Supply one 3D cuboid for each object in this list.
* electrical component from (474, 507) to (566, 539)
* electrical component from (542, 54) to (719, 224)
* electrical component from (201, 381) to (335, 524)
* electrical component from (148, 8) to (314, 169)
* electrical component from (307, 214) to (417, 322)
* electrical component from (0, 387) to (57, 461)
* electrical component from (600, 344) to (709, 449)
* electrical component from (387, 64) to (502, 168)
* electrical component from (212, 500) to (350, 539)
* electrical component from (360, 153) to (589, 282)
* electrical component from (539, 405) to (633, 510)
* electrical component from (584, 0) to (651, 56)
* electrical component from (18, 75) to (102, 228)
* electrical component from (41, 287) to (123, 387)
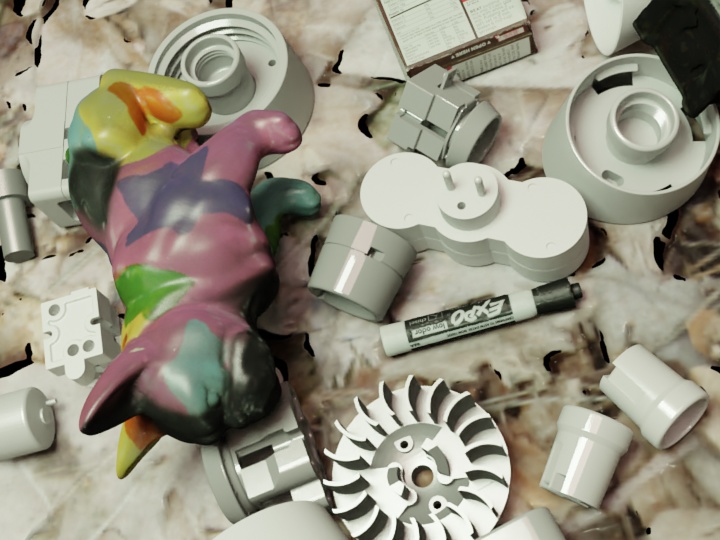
[{"bbox_3d":[0.071,0.173,0.556,0.095,0.053,0.059,-28,63,1],"label":"electrical component"},{"bbox_3d":[0.164,-0.079,0.649,0.099,0.064,0.099,0,73,1],"label":"electrical component"},{"bbox_3d":[-0.054,0.110,0.614,0.057,0.058,0.078,-22,63,1],"label":"electrical component"},{"bbox_3d":[-0.091,-0.125,0.722,0.108,0.060,0.108,-5,66,12],"label":"electrical component"},{"bbox_3d":[0.000,0.000,0.649,0.055,0.055,0.047,20,77,21],"label":"electrical component"},{"bbox_3d":[-0.228,0.100,0.671,0.078,0.040,0.040,-15,64,8],"label":"electrical component"},{"bbox_3d":[0.160,0.068,0.587,0.040,0.040,0.046,-42,58,-6],"label":"electrical component"},{"bbox_3d":[0.055,-0.093,0.676,0.055,0.066,0.048,33,40,16],"label":"electrical component"},{"bbox_3d":[-0.044,0.170,0.565,0.099,0.099,0.064,-35,57,-2],"label":"electrical component"},{"bbox_3d":[0.066,-0.039,0.638,0.138,0.073,0.052,12,71,19],"label":"electrical component"},{"bbox_3d":[0.121,0.102,0.583,0.040,0.040,0.046,20,78,21],"label":"electrical component"},{"bbox_3d":[0.167,-0.191,0.667,0.064,0.099,0.099,-22,64,-2],"label":"electrical component"},{"bbox_3d":[-0.195,-0.080,0.735,0.056,0.050,0.089,-8,65,11],"label":"electrical component"},{"bbox_3d":[-0.167,0.045,0.671,0.048,0.055,0.066,-16,64,7],"label":"electrical component"}]
